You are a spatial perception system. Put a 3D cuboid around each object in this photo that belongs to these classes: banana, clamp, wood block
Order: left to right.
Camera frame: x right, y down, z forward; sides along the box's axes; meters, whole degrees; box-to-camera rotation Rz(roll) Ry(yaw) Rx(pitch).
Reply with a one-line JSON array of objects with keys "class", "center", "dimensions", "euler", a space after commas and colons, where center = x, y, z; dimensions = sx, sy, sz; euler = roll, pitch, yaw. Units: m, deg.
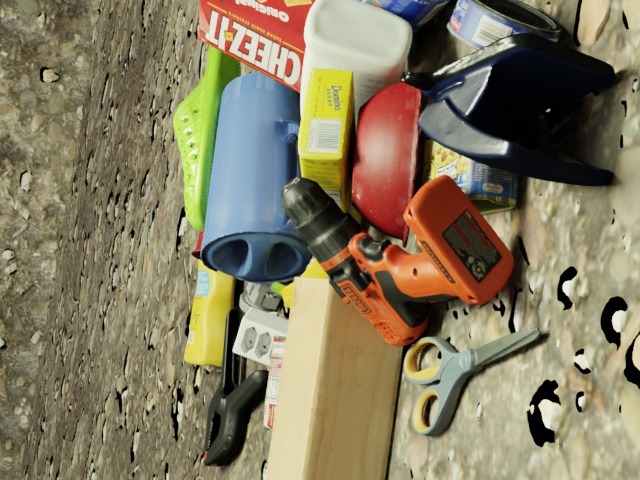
[{"class": "clamp", "center": [-0.118, 0.204, 1.404], "dimensions": [0.164, 0.036, 0.210], "euler": [-113, 38, -54]}, {"class": "banana", "center": [0.002, 0.017, 1.163], "dimensions": [0.070, 0.037, 0.198], "euler": [49, 129, 18]}, {"class": "wood block", "center": [0.017, 0.145, 1.032], "dimensions": [0.091, 0.090, 0.206], "euler": [179, 100, -67]}]

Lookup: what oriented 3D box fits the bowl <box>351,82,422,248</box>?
[{"class": "bowl", "center": [0.060, -0.075, 0.978], "dimensions": [0.162, 0.055, 0.162], "euler": [5, -91, -87]}]

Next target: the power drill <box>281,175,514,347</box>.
[{"class": "power drill", "center": [0.062, 0.004, 0.905], "dimensions": [0.057, 0.184, 0.188], "euler": [-46, 11, -27]}]

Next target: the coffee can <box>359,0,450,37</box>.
[{"class": "coffee can", "center": [0.071, -0.248, 1.037], "dimensions": [0.141, 0.102, 0.103], "euler": [142, 133, -59]}]

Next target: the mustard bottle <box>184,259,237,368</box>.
[{"class": "mustard bottle", "center": [-0.148, 0.080, 1.497], "dimensions": [0.096, 0.058, 0.191], "euler": [172, 106, -72]}]

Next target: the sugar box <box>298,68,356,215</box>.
[{"class": "sugar box", "center": [0.011, -0.077, 1.019], "dimensions": [0.176, 0.048, 0.093], "euler": [77, -160, -65]}]

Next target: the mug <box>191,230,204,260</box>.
[{"class": "mug", "center": [-0.114, -0.014, 1.414], "dimensions": [0.117, 0.093, 0.081], "euler": [-17, 61, 62]}]

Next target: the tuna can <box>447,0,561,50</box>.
[{"class": "tuna can", "center": [0.146, -0.168, 0.845], "dimensions": [0.086, 0.086, 0.034], "euler": [-115, 42, -54]}]

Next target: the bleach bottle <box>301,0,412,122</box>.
[{"class": "bleach bottle", "center": [0.019, -0.137, 1.082], "dimensions": [0.251, 0.102, 0.068], "euler": [109, 179, -62]}]

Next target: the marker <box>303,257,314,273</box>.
[{"class": "marker", "center": [-0.001, 0.024, 1.215], "dimensions": [0.121, 0.020, 0.020], "euler": [120, 150, -41]}]

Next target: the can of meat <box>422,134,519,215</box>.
[{"class": "can of meat", "center": [0.126, -0.067, 0.895], "dimensions": [0.102, 0.057, 0.084], "euler": [169, 107, -67]}]

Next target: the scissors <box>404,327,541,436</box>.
[{"class": "scissors", "center": [0.121, 0.120, 0.887], "dimensions": [0.202, 0.016, 0.096], "euler": [170, 106, -67]}]

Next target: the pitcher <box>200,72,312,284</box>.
[{"class": "pitcher", "center": [-0.064, -0.082, 1.281], "dimensions": [0.145, 0.149, 0.243], "euler": [67, -159, -60]}]

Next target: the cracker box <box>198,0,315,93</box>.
[{"class": "cracker box", "center": [-0.054, -0.292, 1.213], "dimensions": [0.072, 0.164, 0.214], "euler": [-46, -21, -38]}]

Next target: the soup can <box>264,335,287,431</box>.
[{"class": "soup can", "center": [-0.022, 0.156, 1.150], "dimensions": [0.069, 0.068, 0.102], "euler": [172, 106, -67]}]
